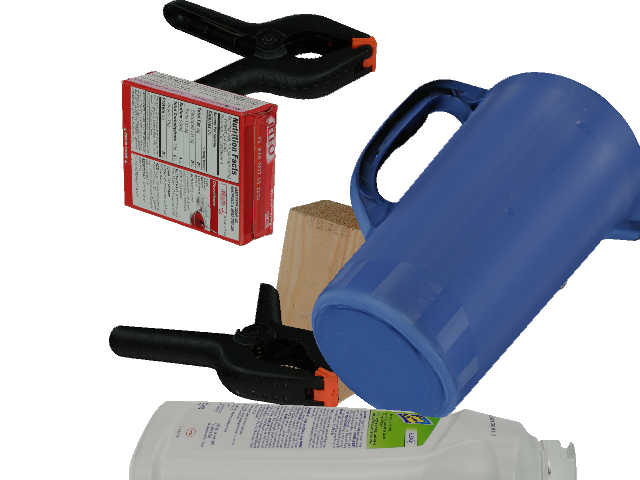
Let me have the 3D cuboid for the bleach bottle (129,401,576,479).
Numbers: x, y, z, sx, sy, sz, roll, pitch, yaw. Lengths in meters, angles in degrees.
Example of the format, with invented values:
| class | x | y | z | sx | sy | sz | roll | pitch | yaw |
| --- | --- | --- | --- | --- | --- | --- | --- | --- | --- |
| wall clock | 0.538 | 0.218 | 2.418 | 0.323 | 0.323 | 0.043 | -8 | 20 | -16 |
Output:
| class | x | y | z | sx | sy | sz | roll | pitch | yaw |
| --- | --- | --- | --- | --- | --- | --- | --- | --- | --- |
| bleach bottle | 0.022 | 0.136 | 0.628 | 0.251 | 0.068 | 0.102 | -1 | 17 | 6 |

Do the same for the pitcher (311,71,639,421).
| class | x | y | z | sx | sy | sz | roll | pitch | yaw |
| --- | --- | --- | --- | --- | --- | --- | --- | --- | --- |
| pitcher | 0.096 | -0.003 | 0.713 | 0.149 | 0.145 | 0.242 | 6 | 40 | 45 |

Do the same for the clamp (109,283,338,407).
| class | x | y | z | sx | sy | sz | roll | pitch | yaw |
| --- | --- | --- | --- | --- | --- | --- | --- | --- | --- |
| clamp | -0.048 | 0.084 | 0.864 | 0.164 | 0.036 | 0.210 | -21 | 26 | -40 |

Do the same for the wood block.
| class | x | y | z | sx | sy | sz | roll | pitch | yaw |
| --- | --- | --- | --- | --- | --- | --- | --- | --- | --- |
| wood block | 0.007 | 0.068 | 1.185 | 0.090 | 0.206 | 0.090 | 17 | 17 | 25 |

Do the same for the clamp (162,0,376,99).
| class | x | y | z | sx | sy | sz | roll | pitch | yaw |
| --- | --- | --- | --- | --- | --- | --- | --- | --- | --- |
| clamp | -0.046 | -0.148 | 0.819 | 0.171 | 0.120 | 0.039 | -8 | -30 | -9 |

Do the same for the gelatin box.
| class | x | y | z | sx | sy | sz | roll | pitch | yaw |
| --- | --- | --- | --- | --- | --- | --- | --- | --- | --- |
| gelatin box | -0.065 | -0.045 | 0.570 | 0.089 | 0.073 | 0.030 | 18 | 29 | 31 |

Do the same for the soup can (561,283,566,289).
| class | x | y | z | sx | sy | sz | roll | pitch | yaw |
| --- | --- | --- | --- | --- | --- | --- | --- | --- | --- |
| soup can | 0.185 | -0.011 | 0.933 | 0.068 | 0.102 | 0.068 | -3 | 24 | 1 |
